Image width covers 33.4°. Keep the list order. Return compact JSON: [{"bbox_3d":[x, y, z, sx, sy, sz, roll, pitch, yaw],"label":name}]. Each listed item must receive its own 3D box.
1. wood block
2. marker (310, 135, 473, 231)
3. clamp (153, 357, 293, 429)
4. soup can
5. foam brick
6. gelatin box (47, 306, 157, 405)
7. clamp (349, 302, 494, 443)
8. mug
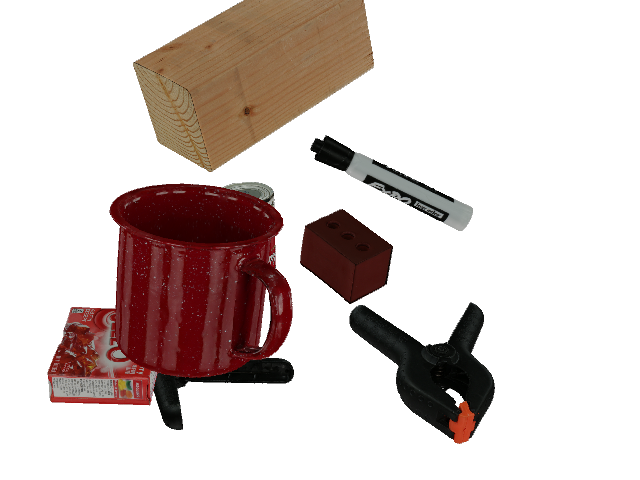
[{"bbox_3d":[-0.057,-0.164,0.999,0.205,0.091,0.090,-36,44,-26],"label":"wood block"},{"bbox_3d":[0.049,-0.040,0.739,0.121,0.020,0.020,26,-4,-8],"label":"marker"},{"bbox_3d":[-0.156,0.136,1.085,0.210,0.036,0.164,10,17,33],"label":"clamp"},{"bbox_3d":[-0.088,-0.012,1.282,0.068,0.102,0.068,0,26,0],"label":"soup can"},{"bbox_3d":[0.025,0.015,1.056,0.052,0.051,0.078,-26,48,-34],"label":"foam brick"},{"bbox_3d":[-0.157,0.084,0.797,0.073,0.030,0.089,2,30,-1],"label":"gelatin box"},{"bbox_3d":[0.105,0.101,0.887,0.120,0.039,0.171,-10,35,-15],"label":"clamp"},{"bbox_3d":[-0.061,0.026,0.582,0.117,0.081,0.093,22,26,33],"label":"mug"}]
